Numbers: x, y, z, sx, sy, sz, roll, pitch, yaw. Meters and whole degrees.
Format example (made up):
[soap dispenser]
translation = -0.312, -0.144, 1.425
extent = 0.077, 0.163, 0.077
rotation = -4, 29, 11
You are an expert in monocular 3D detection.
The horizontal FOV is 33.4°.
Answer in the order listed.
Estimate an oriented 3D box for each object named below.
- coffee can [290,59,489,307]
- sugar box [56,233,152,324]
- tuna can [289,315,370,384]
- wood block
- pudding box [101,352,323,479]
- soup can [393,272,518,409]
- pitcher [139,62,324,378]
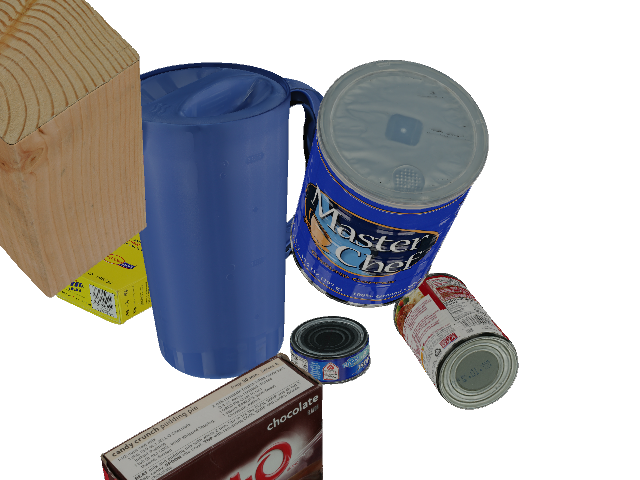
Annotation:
[coffee can]
translation = 0.039, -0.032, 0.684
extent = 0.102, 0.103, 0.140
rotation = 0, -28, -9
[sugar box]
translation = -0.176, 0.020, 1.098
extent = 0.093, 0.048, 0.175
rotation = 20, 35, 30
[tuna can]
translation = 0.010, 0.115, 1.134
extent = 0.086, 0.034, 0.086
rotation = -3, 27, 1
[wood block]
translation = -0.172, -0.059, 0.671
extent = 0.090, 0.090, 0.206
rotation = -38, -16, -22
[pudding box]
translation = -0.050, 0.120, 0.537
extent = 0.113, 0.090, 0.039
rotation = -29, 46, -33
[soup can]
translation = 0.106, 0.078, 0.842
extent = 0.068, 0.068, 0.102
rotation = 0, 25, -17
[pitcher]
translation = -0.077, -0.016, 0.867
extent = 0.149, 0.243, 0.144
rotation = 7, 30, 15
